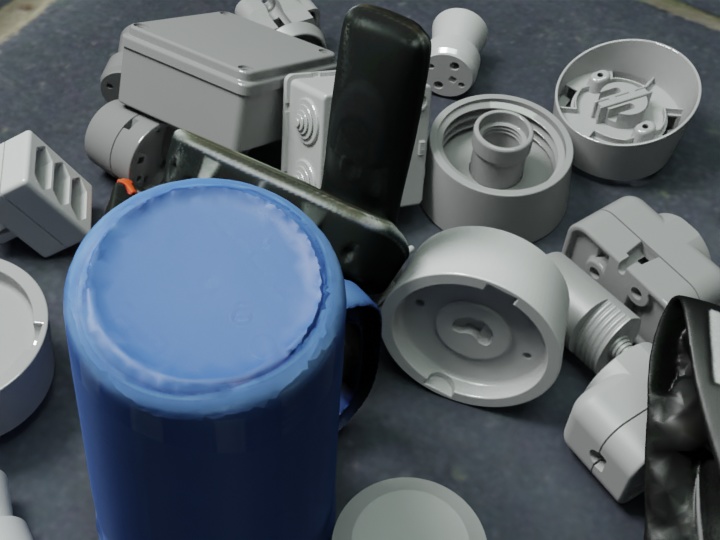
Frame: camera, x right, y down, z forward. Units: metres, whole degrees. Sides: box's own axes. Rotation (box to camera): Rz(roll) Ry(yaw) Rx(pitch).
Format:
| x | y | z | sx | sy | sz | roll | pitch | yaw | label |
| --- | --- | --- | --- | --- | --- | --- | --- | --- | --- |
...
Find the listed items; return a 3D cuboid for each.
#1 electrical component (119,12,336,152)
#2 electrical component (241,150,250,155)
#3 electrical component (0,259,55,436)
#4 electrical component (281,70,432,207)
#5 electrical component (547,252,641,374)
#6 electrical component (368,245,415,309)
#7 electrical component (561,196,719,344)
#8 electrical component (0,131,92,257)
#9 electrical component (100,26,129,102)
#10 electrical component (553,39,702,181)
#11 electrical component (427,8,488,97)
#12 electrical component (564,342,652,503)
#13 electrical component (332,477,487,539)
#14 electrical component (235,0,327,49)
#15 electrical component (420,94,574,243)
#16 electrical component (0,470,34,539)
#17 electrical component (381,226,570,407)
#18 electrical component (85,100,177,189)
| x | y | z | sx | sy | sz | roll | pitch | yaw | label |
| --- | --- | --- | --- | --- | --- | --- | --- | --- | --- |
| -0.089 | -0.131 | 0.736 | 0.109 | 0.056 | 0.109 | 26 | 29 | 25 | electrical component |
| -0.100 | -0.076 | 0.742 | 0.043 | 0.043 | 0.081 | 12 | 38 | 6 | electrical component |
| -0.231 | 0.051 | 0.625 | 0.108 | 0.060 | 0.108 | 1 | 51 | -2 | electrical component |
| -0.002 | -0.084 | 0.709 | 0.100 | 0.099 | 0.048 | -11 | 27 | -30 | electrical component |
| 0.139 | 0.029 | 0.667 | 0.043 | 0.043 | 0.081 | -27 | 50 | -22 | electrical component |
| 0.000 | 0.000 | 0.689 | 0.079 | 0.043 | 0.077 | -35 | 61 | -27 | electrical component |
| 0.184 | 0.001 | 0.692 | 0.059 | 0.053 | 0.095 | -28 | 58 | -23 | electrical component |
| -0.226 | -0.041 | 0.702 | 0.077 | 0.065 | 0.047 | -23 | 50 | 16 | electrical component |
| -0.164 | -0.149 | 0.798 | 0.045 | 0.045 | 0.055 | 9 | 52 | 4 | electrical component |
| 0.189 | -0.115 | 0.778 | 0.099 | 0.064 | 0.099 | 2 | 51 | -2 | electrical component |
| 0.072 | -0.167 | 0.826 | 0.045 | 0.045 | 0.055 | 13 | 52 | 7 | electrical component |
| 0.169 | 0.082 | 0.626 | 0.095 | 0.053 | 0.059 | -27 | 58 | -22 | electrical component |
| 0.024 | 0.154 | 0.563 | 0.080 | 0.051 | 0.080 | 2 | 51 | -2 | electrical component |
| -0.060 | -0.172 | 0.815 | 0.078 | 0.058 | 0.057 | -21 | 53 | -19 | electrical component |
| 0.095 | -0.075 | 0.744 | 0.108 | 0.060 | 0.108 | 2 | 51 | -2 | electrical component |
| -0.199 | 0.139 | 0.567 | 0.045 | 0.045 | 0.055 | -23 | 57 | -20 | electrical component |
| 0.072 | 0.023 | 0.638 | 0.108 | 0.108 | 0.060 | 17 | 46 | 10 | electrical component |
| -0.156 | -0.086 | 0.743 | 0.047 | 0.055 | 0.055 | 30 | 56 | 24 | electrical component |
